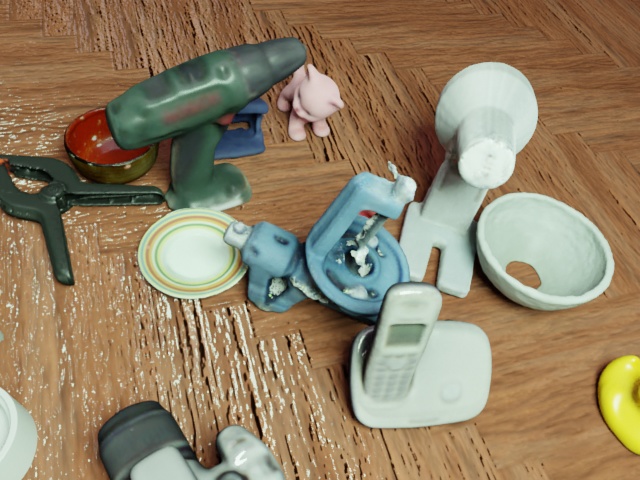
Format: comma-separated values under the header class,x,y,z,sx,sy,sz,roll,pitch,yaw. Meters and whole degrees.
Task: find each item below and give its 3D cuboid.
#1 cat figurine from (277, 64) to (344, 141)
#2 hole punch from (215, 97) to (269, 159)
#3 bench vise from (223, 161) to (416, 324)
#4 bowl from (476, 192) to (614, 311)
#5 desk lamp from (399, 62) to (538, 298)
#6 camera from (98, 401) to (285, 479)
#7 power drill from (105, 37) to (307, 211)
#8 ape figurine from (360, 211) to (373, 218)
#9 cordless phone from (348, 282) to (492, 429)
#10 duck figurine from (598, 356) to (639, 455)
class,x,y,z,sx,sy,sz,roll,pitch,yaw
cat figurine,-0.014,-0.208,0.815,0.067,0.118,0.127,-11,55,-18
hole punch,-0.132,-0.174,0.786,0.109,0.091,0.101,-11,54,-17
bench vise,0.006,0.012,0.579,0.207,0.220,0.121,0,52,-9
bowl,0.264,0.025,0.706,0.167,0.075,0.167,5,51,-6
desk lamp,0.177,-0.076,0.682,0.118,0.213,0.203,16,51,4
camera,-0.120,0.196,0.488,0.143,0.101,0.136,-26,60,-26
power drill,-0.126,-0.128,0.674,0.230,0.208,0.075,-21,58,-24
ape figurine,0.058,-0.033,0.706,0.076,0.092,0.078,36,55,18
cordless phone,0.106,0.104,0.545,0.148,0.185,0.094,-3,52,-12
duck figurine,0.348,0.164,0.604,0.077,0.086,0.104,3,52,-7
